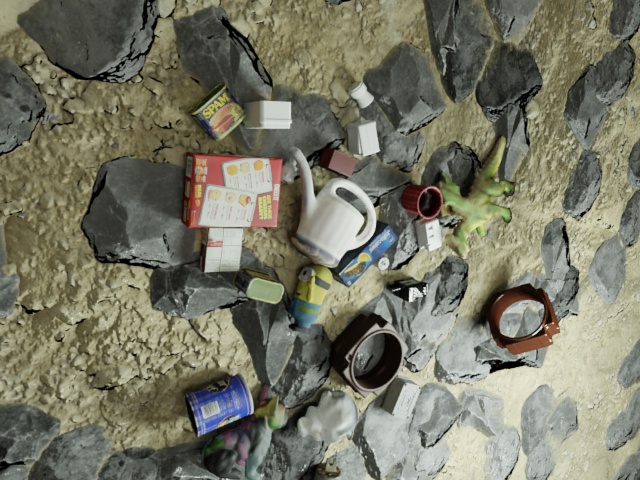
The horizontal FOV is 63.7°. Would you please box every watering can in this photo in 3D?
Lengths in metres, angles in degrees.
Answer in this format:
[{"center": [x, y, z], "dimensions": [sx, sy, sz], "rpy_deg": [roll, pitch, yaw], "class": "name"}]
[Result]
[{"center": [0.004, -0.065, 1.288], "dimensions": [0.343, 0.105, 0.225], "rpy_deg": [34, 84, -35], "class": "watering can"}]

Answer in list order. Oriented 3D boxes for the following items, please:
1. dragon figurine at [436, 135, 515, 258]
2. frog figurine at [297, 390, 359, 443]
[{"center": [0.453, -0.144, 1.548], "dimensions": [0.242, 0.121, 0.414], "rpy_deg": [12, 78, -26], "class": "dragon figurine"}, {"center": [0.020, 0.485, 1.419], "dimensions": [0.159, 0.120, 0.140], "rpy_deg": [8, 65, -23], "class": "frog figurine"}]
